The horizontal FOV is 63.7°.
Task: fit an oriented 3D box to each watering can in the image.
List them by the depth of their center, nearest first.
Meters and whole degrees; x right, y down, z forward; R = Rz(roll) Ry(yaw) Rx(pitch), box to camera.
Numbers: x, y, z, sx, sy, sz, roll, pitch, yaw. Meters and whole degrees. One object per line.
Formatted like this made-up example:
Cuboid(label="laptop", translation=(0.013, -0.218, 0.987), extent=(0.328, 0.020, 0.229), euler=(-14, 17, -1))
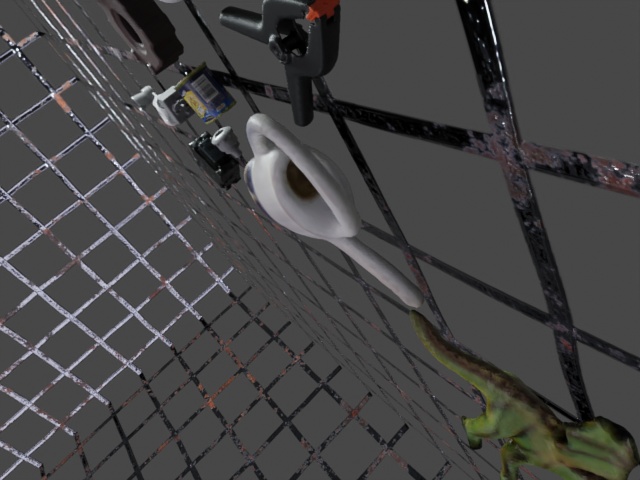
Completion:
Cuboid(label="watering can", translation=(0.002, -0.038, 0.761), extent=(0.344, 0.105, 0.225), euler=(51, 167, -15))

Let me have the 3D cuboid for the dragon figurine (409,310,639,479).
Cuboid(label="dragon figurine", translation=(0.309, 0.245, 0.713), extent=(0.406, 0.124, 0.241), euler=(49, 149, -16))
